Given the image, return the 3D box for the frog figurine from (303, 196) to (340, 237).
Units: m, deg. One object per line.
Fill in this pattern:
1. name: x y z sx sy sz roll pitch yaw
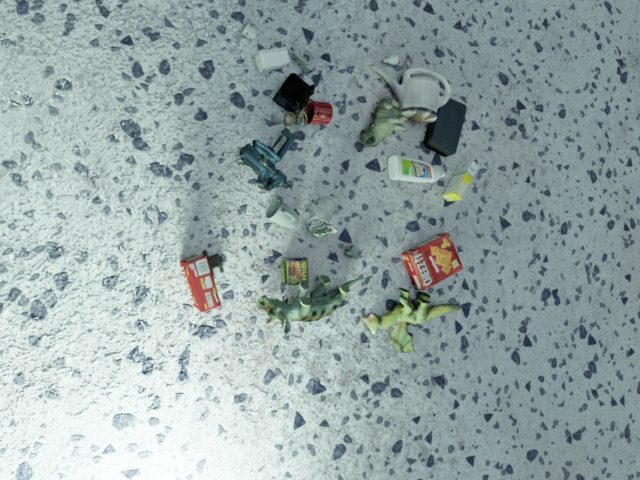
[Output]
1. frog figurine: 0.006 -0.096 1.911 0.137 0.120 0.163 19 44 -13

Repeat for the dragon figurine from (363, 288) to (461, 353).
1. dragon figurine: 0.363 0.329 2.031 0.409 0.123 0.241 15 98 -19

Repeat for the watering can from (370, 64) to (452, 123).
1. watering can: 0.364 -0.594 2.083 0.347 0.103 0.226 7 79 -8
